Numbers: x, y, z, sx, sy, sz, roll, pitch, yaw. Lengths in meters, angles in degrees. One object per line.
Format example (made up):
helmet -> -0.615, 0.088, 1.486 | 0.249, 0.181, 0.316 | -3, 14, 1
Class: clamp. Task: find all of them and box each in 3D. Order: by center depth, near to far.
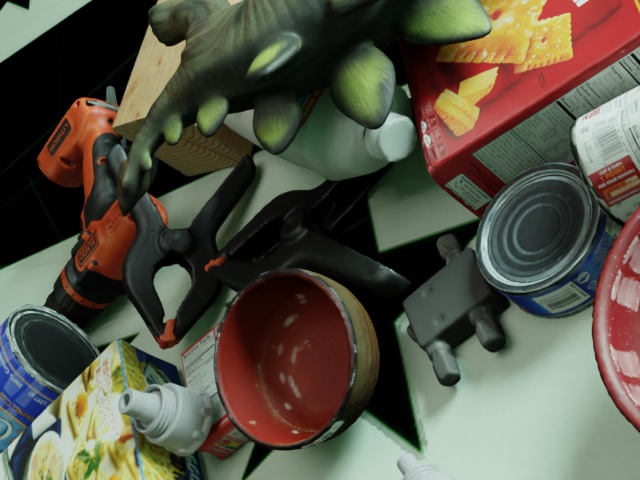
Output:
clamp -> -0.005, 0.001, 0.756 | 0.210, 0.036, 0.164 | -29, 37, 34
clamp -> -0.105, 0.000, 0.850 | 0.039, 0.120, 0.171 | 98, 166, -73

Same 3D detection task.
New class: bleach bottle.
bleach bottle -> 0.001, -0.101, 0.770 | 0.102, 0.068, 0.251 | -50, 30, -5

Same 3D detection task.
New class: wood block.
wood block -> -0.093, -0.172, 0.937 | 0.090, 0.090, 0.206 | -8, 59, 45

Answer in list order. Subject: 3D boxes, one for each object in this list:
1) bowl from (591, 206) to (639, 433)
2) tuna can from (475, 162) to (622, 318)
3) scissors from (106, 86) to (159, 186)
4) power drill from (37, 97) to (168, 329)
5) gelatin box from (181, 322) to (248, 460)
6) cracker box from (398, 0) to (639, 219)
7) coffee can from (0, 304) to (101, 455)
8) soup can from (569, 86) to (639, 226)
bowl -> 0.208, 0.033, 0.486 | 0.162, 0.055, 0.162 | -28, 47, 34
tuna can -> 0.132, -0.001, 0.612 | 0.086, 0.033, 0.086 | -28, 47, 33
scissors -> -0.190, -0.100, 1.054 | 0.096, 0.016, 0.201 | -30, 46, 35
power drill -> -0.211, -0.022, 0.971 | 0.185, 0.057, 0.188 | -45, 47, 30
gelatin box -> -0.061, 0.099, 0.762 | 0.073, 0.030, 0.089 | -41, 41, 23
cracker box -> 0.152, -0.136, 0.651 | 0.214, 0.072, 0.164 | -34, 42, 29
coffee can -> -0.262, 0.138, 0.900 | 0.140, 0.102, 0.103 | -44, 39, 17
soup can -> 0.191, -0.057, 0.557 | 0.102, 0.068, 0.068 | -29, 46, 33
